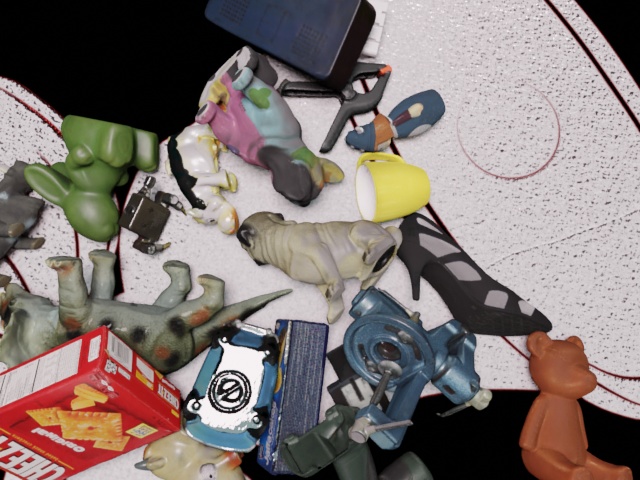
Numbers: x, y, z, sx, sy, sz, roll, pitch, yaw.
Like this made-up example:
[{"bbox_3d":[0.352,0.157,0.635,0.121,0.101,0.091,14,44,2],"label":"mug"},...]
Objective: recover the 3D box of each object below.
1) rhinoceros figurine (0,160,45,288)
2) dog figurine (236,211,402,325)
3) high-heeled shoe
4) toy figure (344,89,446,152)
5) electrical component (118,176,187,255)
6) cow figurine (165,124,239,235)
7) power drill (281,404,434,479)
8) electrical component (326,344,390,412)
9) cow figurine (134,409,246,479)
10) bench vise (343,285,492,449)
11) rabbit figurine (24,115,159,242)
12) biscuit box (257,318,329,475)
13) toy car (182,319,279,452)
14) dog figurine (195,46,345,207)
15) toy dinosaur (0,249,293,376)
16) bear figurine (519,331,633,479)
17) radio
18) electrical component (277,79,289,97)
[{"bbox_3d":[-0.458,-0.023,0.765,0.112,0.073,0.190,30,83,13],"label":"rhinoceros figurine"},{"bbox_3d":[-0.003,-0.003,0.758,0.172,0.121,0.191,-34,63,-30],"label":"dog figurine"},{"bbox_3d":[0.222,0.050,0.784,0.249,0.086,0.145,18,55,-13],"label":"high-heeled shoe"},{"bbox_3d":[0.111,-0.172,0.803,0.154,0.064,0.058,-28,61,-2],"label":"toy figure"},{"bbox_3d":[-0.240,-0.031,0.773,0.045,0.078,0.102,18,74,26],"label":"electrical component"},{"bbox_3d":[-0.172,-0.082,0.780,0.098,0.068,0.167,-13,79,2],"label":"cow figurine"},{"bbox_3d":[0.029,0.328,0.686,0.232,0.086,0.207,-32,109,-12],"label":"power drill"},{"bbox_3d":[0.047,0.205,0.753,0.075,0.047,0.119,-31,83,-7],"label":"electrical component"},{"bbox_3d":[-0.159,0.319,0.715,0.127,0.085,0.195,-24,84,-12],"label":"cow figurine"},{"bbox_3d":[0.108,0.172,0.668,0.223,0.129,0.240,49,38,-4],"label":"bench vise"},{"bbox_3d":[-0.326,-0.084,0.755,0.159,0.121,0.170,11,96,3],"label":"rabbit figurine"},{"bbox_3d":[-0.037,0.211,0.736,0.063,0.059,0.202,11,80,-24],"label":"biscuit box"},{"bbox_3d":[-0.114,0.192,0.718,0.109,0.103,0.161,14,73,-4],"label":"toy car"},{"bbox_3d":[-0.064,-0.148,0.766,0.108,0.192,0.219,-35,121,20],"label":"dog figurine"},{"bbox_3d":[-0.250,0.121,0.729,0.405,0.131,0.192,11,99,-8],"label":"toy dinosaur"},{"bbox_3d":[0.341,0.228,0.724,0.120,0.132,0.195,15,85,-26],"label":"bear figurine"},{"bbox_3d":[-0.043,-0.325,0.776,0.230,0.073,0.131,32,103,16],"label":"radio"},{"bbox_3d":[-0.091,-0.220,0.827,0.063,0.021,0.094,36,81,3],"label":"electrical component"}]
